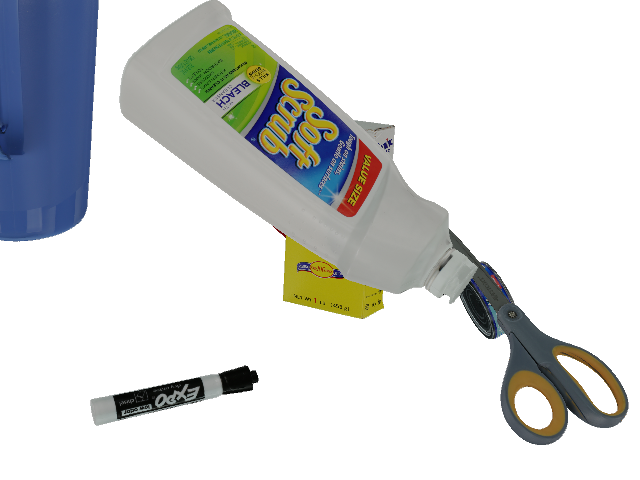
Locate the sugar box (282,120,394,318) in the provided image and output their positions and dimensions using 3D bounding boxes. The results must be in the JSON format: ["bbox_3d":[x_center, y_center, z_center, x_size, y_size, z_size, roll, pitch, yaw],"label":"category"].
[{"bbox_3d":[0.015,-0.023,0.990,0.093,0.176,0.048,10,18,31],"label":"sugar box"}]

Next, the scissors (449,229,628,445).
[{"bbox_3d":[0.132,0.072,0.781,0.096,0.016,0.202,-34,60,-27],"label":"scissors"}]

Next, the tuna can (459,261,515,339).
[{"bbox_3d":[0.190,0.069,1.221,0.033,0.086,0.086,-26,4,-9],"label":"tuna can"}]

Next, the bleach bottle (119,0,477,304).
[{"bbox_3d":[-0.006,-0.050,0.683,0.251,0.068,0.102,36,54,13],"label":"bleach bottle"}]

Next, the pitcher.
[{"bbox_3d":[-0.234,-0.122,0.808,0.145,0.243,0.148,26,32,35],"label":"pitcher"}]

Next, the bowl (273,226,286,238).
[{"bbox_3d":[0.000,-0.036,1.190,0.162,0.055,0.162,5,27,-3],"label":"bowl"}]

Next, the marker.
[{"bbox_3d":[-0.103,0.110,0.765,0.121,0.020,0.020,-11,3,-18],"label":"marker"}]
